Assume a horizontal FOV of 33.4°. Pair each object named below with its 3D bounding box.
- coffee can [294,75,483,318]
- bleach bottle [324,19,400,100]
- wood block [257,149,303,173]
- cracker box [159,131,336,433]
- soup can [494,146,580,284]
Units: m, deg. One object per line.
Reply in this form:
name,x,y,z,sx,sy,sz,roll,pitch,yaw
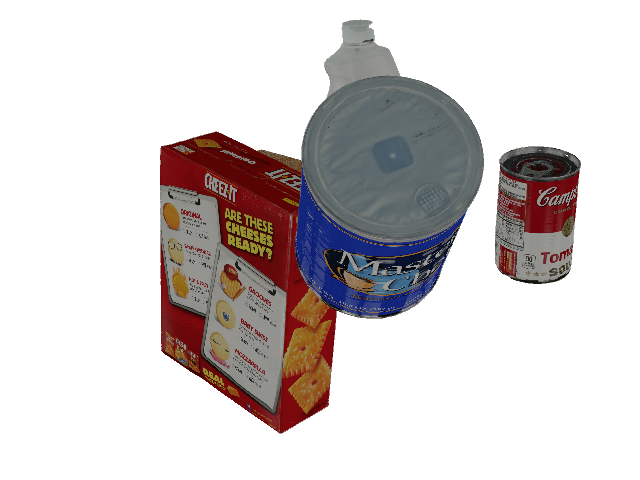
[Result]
coffee can,0.037,-0.022,0.659,0.102,0.103,0.140,0,-22,-3
bleach bottle,0.034,-0.092,1.068,0.102,0.251,0.068,-10,23,-17
wood block,-0.069,0.000,1.369,0.090,0.206,0.090,16,23,13
cracker box,-0.062,0.033,0.922,0.164,0.214,0.071,28,36,36
soup can,0.187,-0.022,0.927,0.068,0.102,0.068,-2,27,1
